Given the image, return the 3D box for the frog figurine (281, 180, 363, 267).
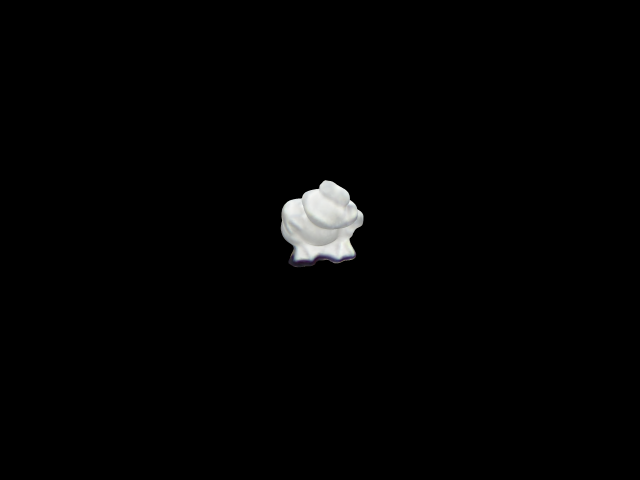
[{"bbox_3d":[0.003,-0.043,0.850,0.137,0.155,0.125,8,41,10],"label":"frog figurine"}]
